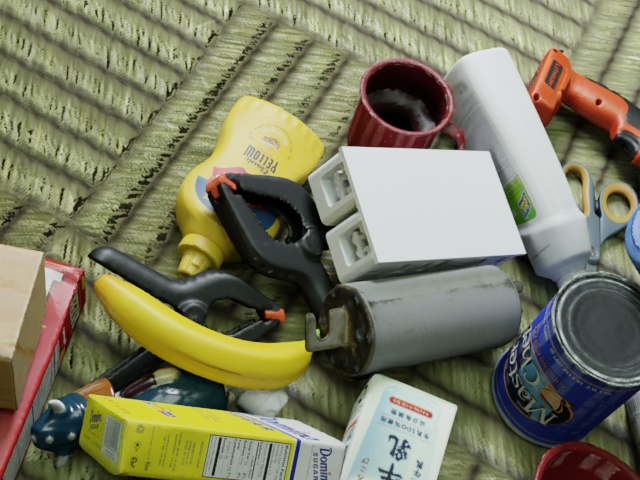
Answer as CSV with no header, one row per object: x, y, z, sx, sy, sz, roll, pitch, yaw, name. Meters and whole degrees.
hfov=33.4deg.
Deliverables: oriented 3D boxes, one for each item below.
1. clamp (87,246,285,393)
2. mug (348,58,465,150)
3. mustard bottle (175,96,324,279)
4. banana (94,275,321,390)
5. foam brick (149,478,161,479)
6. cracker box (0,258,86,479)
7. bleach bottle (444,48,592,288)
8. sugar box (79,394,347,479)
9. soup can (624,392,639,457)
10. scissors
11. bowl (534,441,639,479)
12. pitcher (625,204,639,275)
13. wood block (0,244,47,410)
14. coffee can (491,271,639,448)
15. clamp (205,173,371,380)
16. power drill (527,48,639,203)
-0.116,0.055,0.891,0.171,0.039,0.120,-10,101,-23,clamp
0.085,-0.110,1.036,0.117,0.082,0.093,25,57,2,mug
-0.076,-0.038,0.966,0.096,0.058,0.191,33,58,-6,mustard bottle
-0.088,0.081,0.854,0.197,0.037,0.069,18,32,-19,banana
-0.111,0.213,0.795,0.051,0.078,0.053,17,57,-6,foam brick
-0.293,0.099,0.822,0.164,0.072,0.213,17,56,-3,cracker box
0.194,-0.057,1.032,0.068,0.103,0.251,-15,70,-19,bleach bottle
-0.079,0.151,0.791,0.176,0.093,0.048,10,90,-29,sugar box
0.309,0.171,0.930,0.068,0.069,0.102,0,59,-14,soup can
0.282,0.010,1.051,0.096,0.016,0.202,2,59,-13,scissors
0.216,0.246,0.852,0.162,0.055,0.162,23,43,-24,bowl
0.353,0.051,0.915,0.242,0.149,0.145,47,46,-32,pitcher
-0.307,0.047,0.754,0.206,0.091,0.090,11,56,-6,wood block
0.217,0.104,0.904,0.102,0.140,0.103,6,58,-11,coffee can
-0.006,0.001,0.940,0.210,0.036,0.164,41,52,-15,clamp
0.295,-0.108,1.093,0.187,0.057,0.184,27,46,1,power drill
